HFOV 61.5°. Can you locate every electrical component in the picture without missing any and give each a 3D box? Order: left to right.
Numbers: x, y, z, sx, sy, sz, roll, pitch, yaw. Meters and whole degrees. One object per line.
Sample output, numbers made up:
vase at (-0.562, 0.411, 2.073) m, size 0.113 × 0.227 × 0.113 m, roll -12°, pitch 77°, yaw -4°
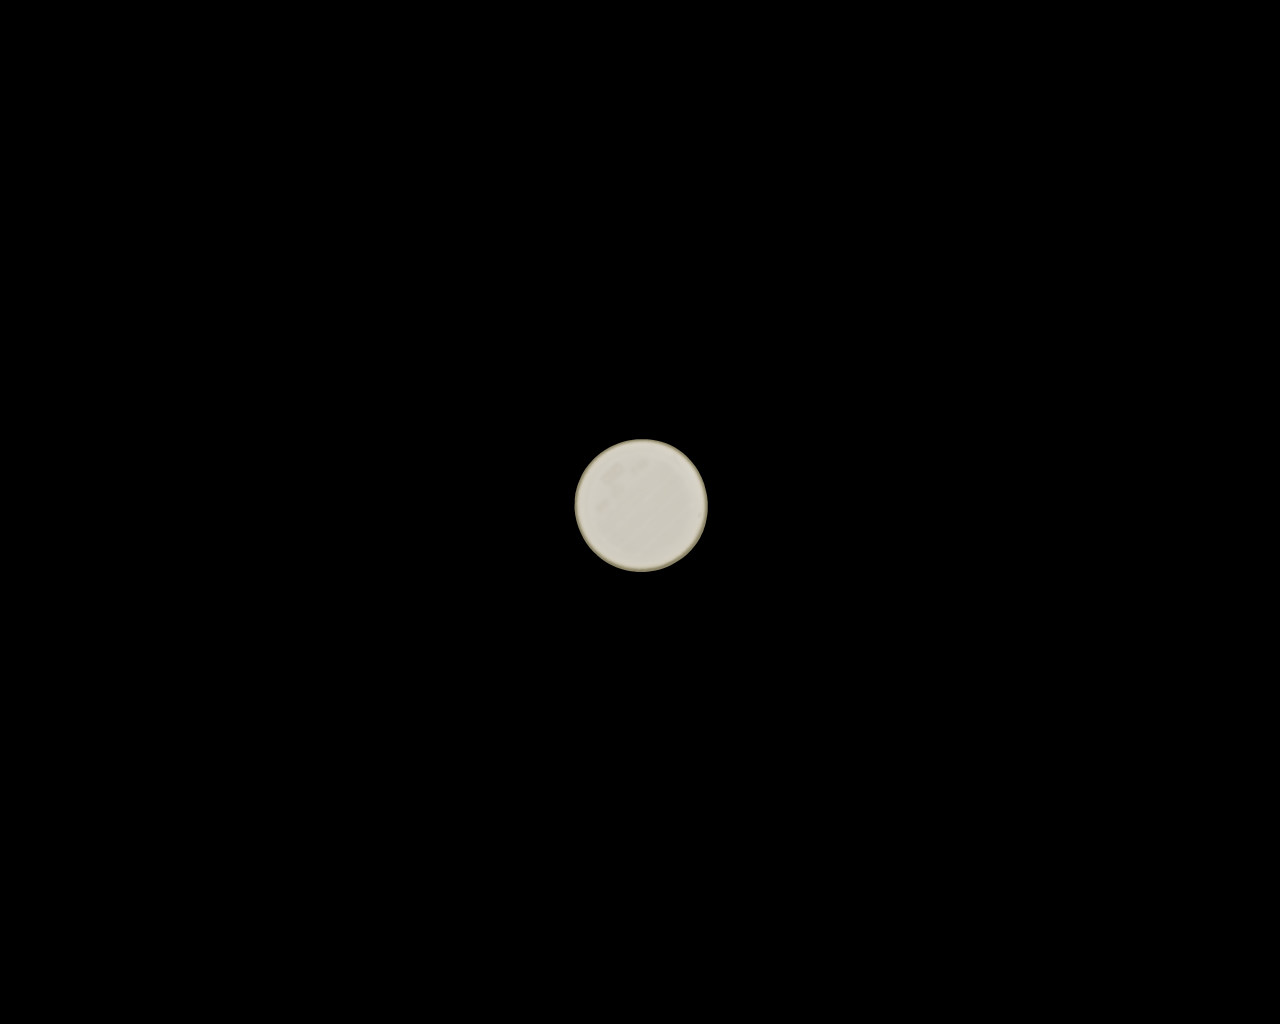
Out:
electrical component at (0.001, -0.003, 0.650) m, size 0.080 × 0.080 × 0.051 m, roll 0°, pitch -4°, yaw 0°
